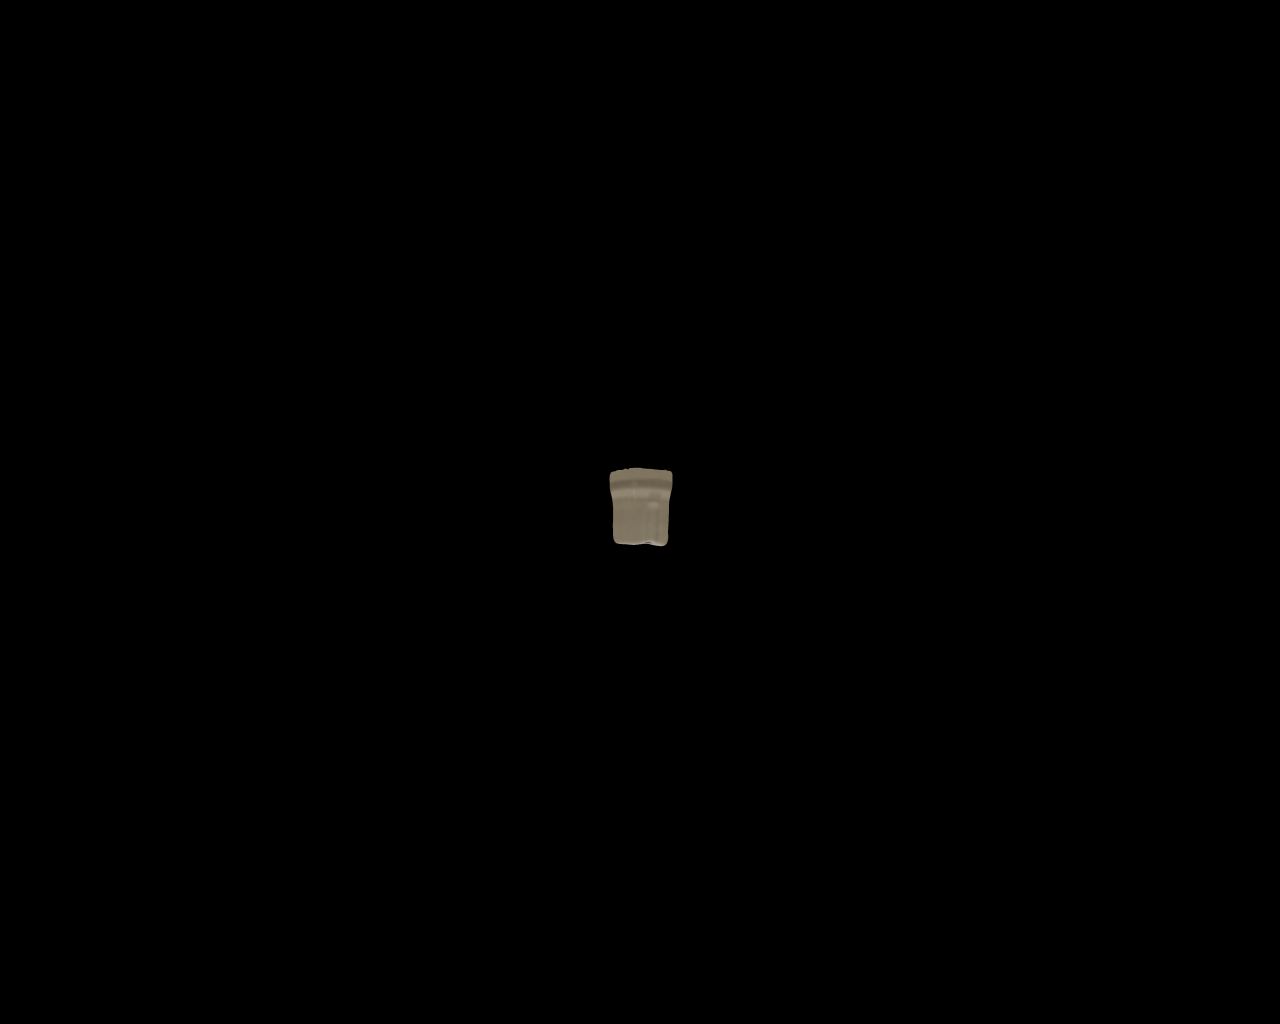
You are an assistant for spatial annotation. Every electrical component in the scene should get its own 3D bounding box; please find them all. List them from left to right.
[{"bbox_3d":[0.001,-0.003,0.650,0.040,0.046,0.040,0,-6,0],"label":"electrical component"}]
